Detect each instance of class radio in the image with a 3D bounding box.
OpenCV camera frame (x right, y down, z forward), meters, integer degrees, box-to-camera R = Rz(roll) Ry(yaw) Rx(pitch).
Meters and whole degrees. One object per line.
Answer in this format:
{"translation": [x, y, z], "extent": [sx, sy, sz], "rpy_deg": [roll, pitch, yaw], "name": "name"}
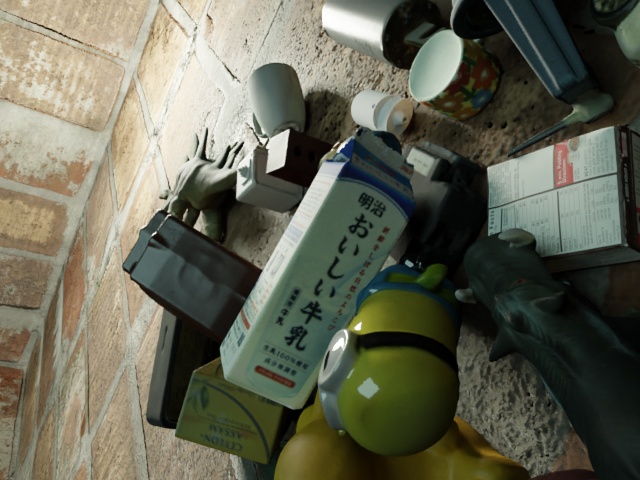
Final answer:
{"translation": [-0.154, 0.144, 0.751], "extent": [0.073, 0.131, 0.229], "rpy_deg": [-18, 62, 53], "name": "radio"}

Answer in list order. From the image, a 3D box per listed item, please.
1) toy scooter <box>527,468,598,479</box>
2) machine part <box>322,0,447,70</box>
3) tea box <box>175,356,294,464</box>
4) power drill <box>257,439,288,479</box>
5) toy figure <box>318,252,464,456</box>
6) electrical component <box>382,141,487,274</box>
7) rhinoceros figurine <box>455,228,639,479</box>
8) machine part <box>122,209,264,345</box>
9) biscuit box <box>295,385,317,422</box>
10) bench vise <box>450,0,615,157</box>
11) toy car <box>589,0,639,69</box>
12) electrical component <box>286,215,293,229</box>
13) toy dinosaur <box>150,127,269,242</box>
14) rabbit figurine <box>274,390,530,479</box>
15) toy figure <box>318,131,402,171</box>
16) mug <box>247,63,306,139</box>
{"translation": [0.102, 0.209, 0.318], "extent": [0.183, 0.135, 0.075], "rpy_deg": [-61, 32, 18], "name": "toy scooter"}
{"translation": [0.068, -0.255, 0.636], "extent": [0.079, 0.079, 0.243], "rpy_deg": [-63, 34, 18], "name": "machine part"}
{"translation": [-0.077, 0.171, 0.578], "extent": [0.169, 0.098, 0.068], "rpy_deg": [47, -122, -82], "name": "tea box"}
{"translation": [-0.064, 0.323, 0.580], "extent": [0.232, 0.086, 0.207], "rpy_deg": [-21, 55, 51], "name": "power drill"}
{"translation": [0.061, 0.068, 0.378], "extent": [0.089, 0.180, 0.082], "rpy_deg": [-11, 106, 30], "name": "toy figure"}
{"translation": [0.093, -0.024, 0.512], "extent": [0.134, 0.058, 0.115], "rpy_deg": [-64, 35, 15], "name": "electrical component"}
{"translation": [0.152, 0.071, 0.325], "extent": [0.073, 0.112, 0.190], "rpy_deg": [-58, 35, 29], "name": "rhinoceros figurine"}
{"translation": [-0.104, 0.060, 0.608], "extent": [0.087, 0.202, 0.201], "rpy_deg": [-57, -14, -6], "name": "machine part"}
{"translation": [0.033, 0.222, 0.490], "extent": [0.062, 0.059, 0.203], "rpy_deg": [-54, 37, 29], "name": "biscuit box"}
{"translation": [0.143, -0.194, 0.403], "extent": [0.129, 0.223, 0.240], "rpy_deg": [-31, 77, 30], "name": "bench vise"}
{"translation": [0.228, -0.207, 0.366], "extent": [0.056, 0.073, 0.201], "rpy_deg": [-17, 62, 58], "name": "toy car"}
{"translation": [-0.001, -0.002, 0.632], "extent": [0.048, 0.075, 0.119], "rpy_deg": [26, 102, 56], "name": "electrical component"}
{"translation": [-0.214, -0.102, 0.985], "extent": [0.472, 0.105, 0.198], "rpy_deg": [8, 81, 56], "name": "toy dinosaur"}
{"translation": [0.042, 0.164, 0.399], "extent": [0.121, 0.173, 0.162], "rpy_deg": [-62, 37, 27], "name": "rabbit figurine"}
{"translation": [0.037, -0.088, 0.620], "extent": [0.064, 0.057, 0.154], "rpy_deg": [-44, 15, -21], "name": "toy figure"}
{"translation": [-0.070, -0.197, 0.824], "extent": [0.109, 0.080, 0.107], "rpy_deg": [-40, 55, 36], "name": "mug"}
